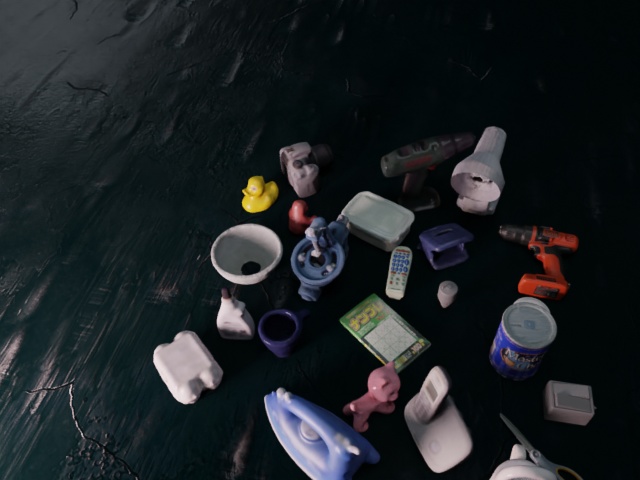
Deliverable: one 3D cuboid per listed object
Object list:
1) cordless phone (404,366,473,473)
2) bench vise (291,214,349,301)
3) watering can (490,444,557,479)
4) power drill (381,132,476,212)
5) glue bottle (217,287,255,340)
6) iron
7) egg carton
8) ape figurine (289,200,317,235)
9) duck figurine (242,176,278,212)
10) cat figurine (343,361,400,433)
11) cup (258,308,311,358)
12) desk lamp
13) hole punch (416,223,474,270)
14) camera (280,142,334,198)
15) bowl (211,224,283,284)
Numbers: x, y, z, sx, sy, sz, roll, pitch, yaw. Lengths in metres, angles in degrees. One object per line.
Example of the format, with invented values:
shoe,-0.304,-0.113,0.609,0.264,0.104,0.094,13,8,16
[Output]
cordless phone,0.221,0.321,1.036,0.094,0.185,0.147,-20,52,-14
bench vise,0.000,0.003,1.285,0.121,0.220,0.207,5,51,7
watering can,0.331,0.423,0.941,0.101,0.194,0.172,-9,51,-5
power drill,0.263,-0.170,1.426,0.229,0.209,0.075,-11,51,-7
glue bottle,-0.183,0.152,1.200,0.078,0.173,0.037,3,51,5
iron,-0.017,0.342,1.057,0.257,0.141,0.119,32,59,26
egg carton,-0.274,0.261,1.181,0.107,0.069,0.150,-32,56,-22
ape figurine,-0.048,-0.062,1.424,0.076,0.092,0.077,-36,58,-24
duck figurine,-0.158,-0.131,1.489,0.105,0.086,0.077,-33,56,-22
cat figurine,0.106,0.297,1.105,0.128,0.118,0.067,-30,55,-21
cup,-0.069,0.198,1.208,0.118,0.095,0.091,-30,55,-21
desk lamp,0.397,-0.158,1.407,0.117,0.214,0.203,19,54,17
hole punch,0.295,0.002,1.358,0.109,0.091,0.101,-18,52,-12
camera,-0.027,-0.208,1.538,0.137,0.101,0.143,-21,53,-14
bowl,-0.169,0.046,1.351,0.167,0.075,0.167,-1,50,1
